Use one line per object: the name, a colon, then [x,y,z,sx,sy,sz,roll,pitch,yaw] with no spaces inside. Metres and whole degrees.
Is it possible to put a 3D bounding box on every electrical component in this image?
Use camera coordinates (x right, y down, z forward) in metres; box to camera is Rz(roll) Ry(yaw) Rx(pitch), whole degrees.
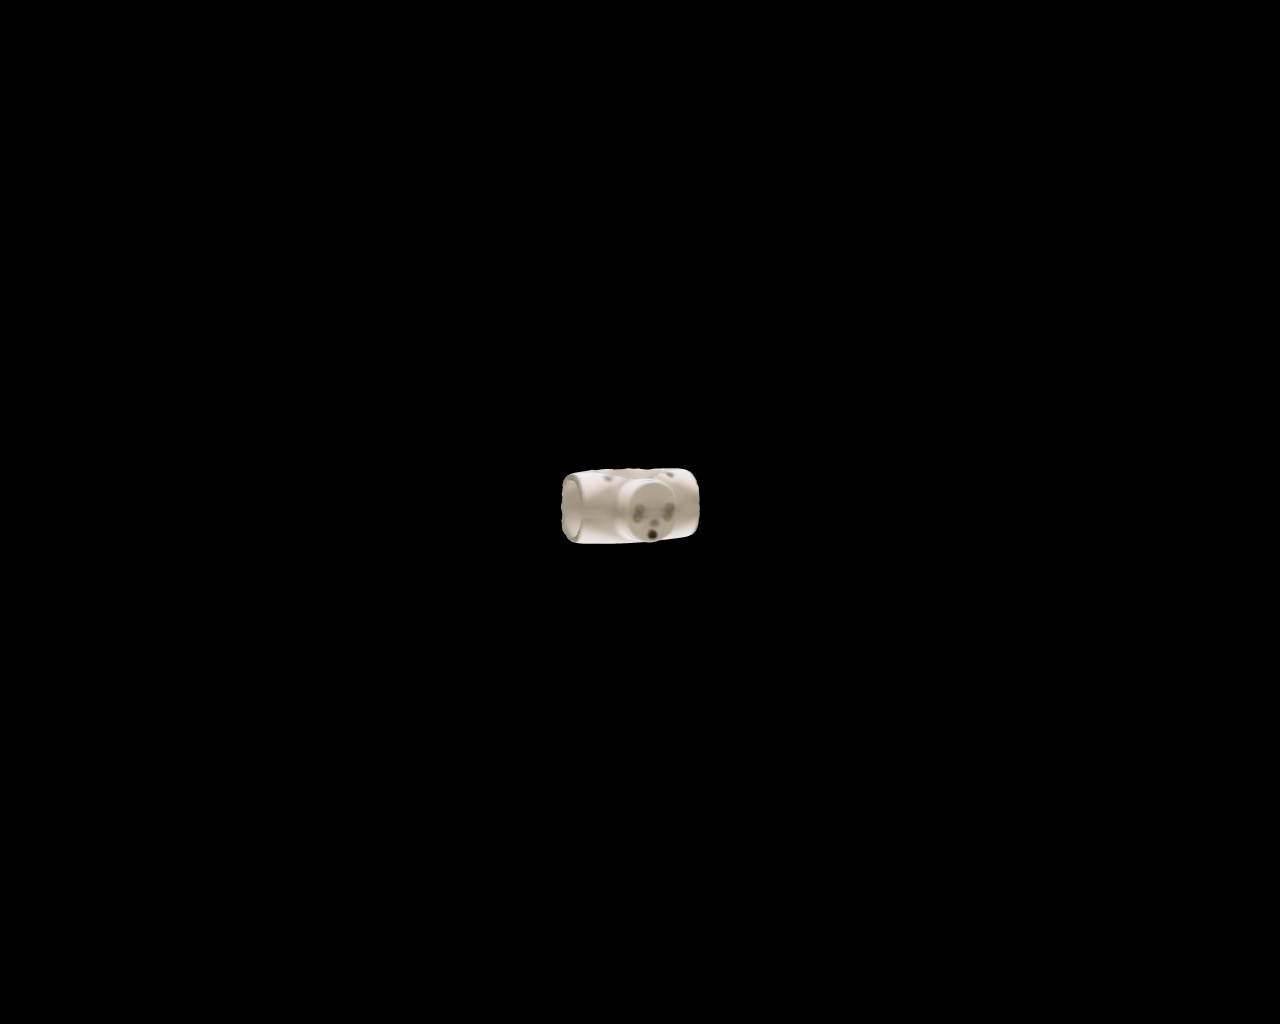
electrical component: [0.001,-0.003,0.650,0.077,0.044,0.079,-3,8,-22]
